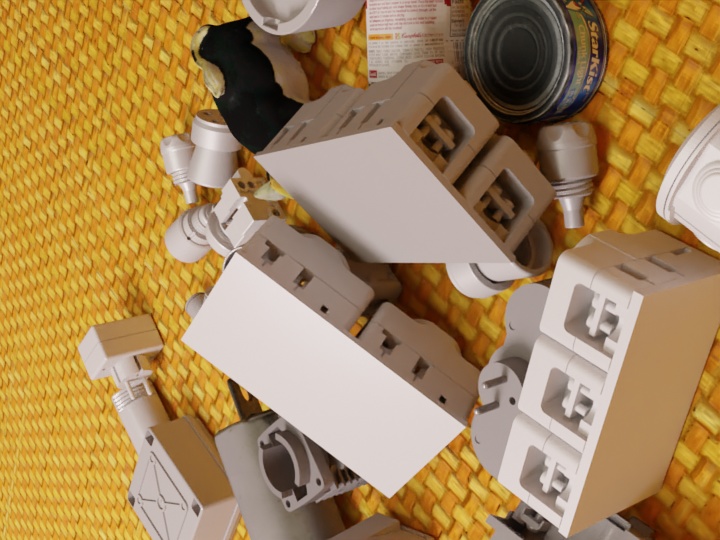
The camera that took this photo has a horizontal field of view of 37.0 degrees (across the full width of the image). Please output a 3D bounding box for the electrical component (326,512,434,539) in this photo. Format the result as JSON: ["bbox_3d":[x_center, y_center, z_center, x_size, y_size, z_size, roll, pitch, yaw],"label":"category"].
[{"bbox_3d":[0.004,0.224,0.794,0.062,0.096,0.061,8,104,49],"label":"electrical component"}]

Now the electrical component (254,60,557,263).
[{"bbox_3d":[0.024,-0.062,0.669,0.105,0.060,0.186,46,160,-21],"label":"electrical component"}]

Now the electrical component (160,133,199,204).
[{"bbox_3d":[-0.155,-0.089,0.954,0.035,0.035,0.061,-9,94,51],"label":"electrical component"}]

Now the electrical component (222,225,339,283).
[{"bbox_3d":[-0.053,-0.008,0.822,0.079,0.077,0.043,-7,101,25],"label":"electrical component"}]

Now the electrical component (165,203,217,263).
[{"bbox_3d":[-0.141,-0.037,0.945,0.078,0.040,0.040,-36,71,48],"label":"electrical component"}]

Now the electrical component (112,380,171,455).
[{"bbox_3d":[-0.217,0.146,1.079,0.081,0.043,0.043,58,136,23],"label":"electrical component"}]

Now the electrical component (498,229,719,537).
[{"bbox_3d":[0.138,0.059,0.598,0.062,0.089,0.150,34,124,40],"label":"electrical component"}]

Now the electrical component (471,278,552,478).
[{"bbox_3d":[0.098,0.071,0.661,0.052,0.074,0.138,37,125,39],"label":"electrical component"}]

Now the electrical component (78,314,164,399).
[{"bbox_3d":[-0.229,0.092,1.062,0.047,0.066,0.076,-47,64,45],"label":"electrical component"}]

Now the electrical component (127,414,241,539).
[{"bbox_3d":[-0.166,0.214,1.025,0.108,0.056,0.108,47,132,32],"label":"electrical component"}]

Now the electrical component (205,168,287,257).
[{"bbox_3d":[-0.097,-0.041,0.889,0.055,0.048,0.066,-48,63,36],"label":"electrical component"}]

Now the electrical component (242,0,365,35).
[{"bbox_3d":[-0.034,-0.221,0.756,0.108,0.060,0.108,15,111,47],"label":"electrical component"}]

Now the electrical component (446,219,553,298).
[{"bbox_3d":[0.087,-0.009,0.677,0.055,0.045,0.045,-28,77,50],"label":"electrical component"}]

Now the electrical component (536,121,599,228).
[{"bbox_3d":[0.123,-0.055,0.631,0.035,0.035,0.061,3,104,50],"label":"electrical component"}]

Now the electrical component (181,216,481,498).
[{"bbox_3d":[-0.017,0.059,0.748,0.186,0.060,0.105,37,133,-1],"label":"electrical component"}]

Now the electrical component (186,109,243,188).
[{"bbox_3d":[-0.120,-0.102,0.901,0.045,0.045,0.055,34,124,40],"label":"electrical component"}]

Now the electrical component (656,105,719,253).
[{"bbox_3d":[0.188,-0.046,0.523,0.051,0.080,0.080,44,130,27],"label":"electrical component"}]

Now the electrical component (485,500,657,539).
[{"bbox_3d":[0.145,0.174,0.634,0.121,0.079,0.063,33,94,41],"label":"electrical component"}]

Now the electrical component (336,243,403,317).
[{"bbox_3d":[0.000,0.000,0.785,0.048,0.048,0.062,-47,56,45],"label":"electrical component"}]
